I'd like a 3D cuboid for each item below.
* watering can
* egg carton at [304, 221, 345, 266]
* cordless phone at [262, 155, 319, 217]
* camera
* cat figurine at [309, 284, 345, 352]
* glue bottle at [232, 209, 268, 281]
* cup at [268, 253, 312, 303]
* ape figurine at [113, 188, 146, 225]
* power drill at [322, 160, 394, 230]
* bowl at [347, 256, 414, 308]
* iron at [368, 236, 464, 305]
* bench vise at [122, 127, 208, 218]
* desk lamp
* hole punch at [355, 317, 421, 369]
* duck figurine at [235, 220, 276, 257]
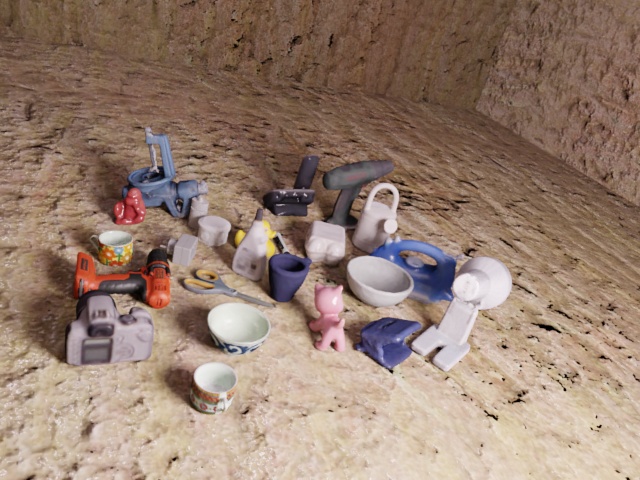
[{"bbox_3d":[0.166,-0.064,1.588,0.101,0.194,0.172,-8,35,-38],"label":"watering can"},{"bbox_3d":[0.014,0.005,1.512,0.107,0.069,0.150,13,27,-5],"label":"egg carton"},{"bbox_3d":[-0.079,-0.167,1.659,0.148,0.185,0.093,-5,34,-35],"label":"cordless phone"},{"bbox_3d":[-0.374,0.141,1.015,0.143,0.101,0.136,1,31,-27],"label":"camera"},{"bbox_3d":[0.023,0.150,1.191,0.067,0.118,0.127,4,29,-21],"label":"cat figurine"},{"bbox_3d":[-0.151,0.006,1.308,0.078,0.173,0.037,24,28,15],"label":"glue bottle"},{"bbox_3d":[-0.069,0.087,1.286,0.091,0.095,0.118,33,32,31],"label":"cup"},{"bbox_3d":[-0.460,-0.085,1.402,0.077,0.092,0.076,22,28,12],"label":"ape figurine"},{"bbox_3d":[0.100,-0.137,1.674,0.230,0.208,0.075,-5,34,-35],"label":"power drill"},{"bbox_3d":[0.136,0.111,1.373,0.167,0.075,0.167,13,27,-6],"label":"bowl"},{"bbox_3d":[0.232,0.057,1.453,0.258,0.141,0.119,20,27,9],"label":"iron"},{"bbox_3d":[-0.393,-0.178,1.473,0.208,0.220,0.121,2,30,-26],"label":"bench vise"},{"bbox_3d":[0.316,0.148,1.249,0.117,0.213,0.204,30,30,26],"label":"desk lamp"},{"bbox_3d":[0.142,0.199,1.194,0.100,0.091,0.109,32,31,29],"label":"hole punch"},{"bbox_3d":[-0.158,-0.012,1.434,0.104,0.086,0.077,16,27,0],"label":"duck figurine"}]
